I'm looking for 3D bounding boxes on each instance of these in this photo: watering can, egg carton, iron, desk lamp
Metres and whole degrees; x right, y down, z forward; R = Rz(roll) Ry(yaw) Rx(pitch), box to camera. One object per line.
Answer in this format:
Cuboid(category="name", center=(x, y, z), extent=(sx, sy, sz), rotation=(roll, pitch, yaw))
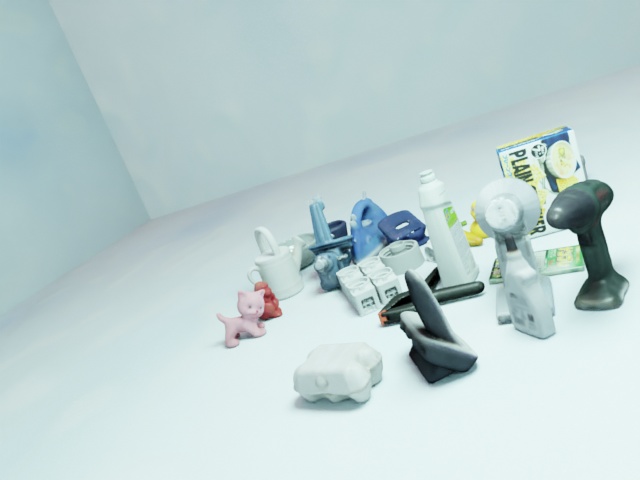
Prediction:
Cuboid(category="watering can", center=(-0.116, 0.050, 1.510), extent=(0.100, 0.194, 0.173), rotation=(-6, 21, 42))
Cuboid(category="egg carton", center=(0.029, 0.225, 0.966), extent=(0.150, 0.069, 0.107), rotation=(-11, 19, 33))
Cuboid(category="iron", center=(0.122, -0.039, 1.602), extent=(0.118, 0.141, 0.259), rotation=(-14, 17, 22))
Cuboid(category="desk lamp", center=(0.348, 0.004, 1.029), extent=(0.117, 0.214, 0.203), rotation=(-14, 17, 22))

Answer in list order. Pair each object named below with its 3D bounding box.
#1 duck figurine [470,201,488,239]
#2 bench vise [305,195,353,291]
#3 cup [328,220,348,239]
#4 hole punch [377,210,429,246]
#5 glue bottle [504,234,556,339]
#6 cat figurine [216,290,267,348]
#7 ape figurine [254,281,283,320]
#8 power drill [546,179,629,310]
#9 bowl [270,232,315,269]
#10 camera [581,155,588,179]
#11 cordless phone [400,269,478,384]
Cuboid(category="duck figurine", center=(0.402, -0.060, 1.417), extent=(0.077, 0.086, 0.105), rotation=(-11, 18, 32))
Cuboid(category="bench vise", center=(0.025, 0.001, 1.446), extent=(0.121, 0.220, 0.207), rotation=(-21, 16, 1))
Cuboid(category="cup", center=(0.043, 0.005, 1.643), extent=(0.091, 0.095, 0.118), rotation=(-15, 17, 20))
Cuboid(category="hole punch", center=(0.222, -0.025, 1.518), extent=(0.109, 0.091, 0.101), rotation=(-26, 16, -17))
Cuboid(category="glue bottle", center=(0.323, 0.070, 0.915), extent=(0.037, 0.173, 0.078), rotation=(-26, 16, -16))
Cuboid(category="cat figurine", center=(-0.176, 0.170, 1.327), extent=(0.128, 0.118, 0.067), rotation=(-22, 16, -5))
Cuboid(category="ape figurine", center=(-0.134, 0.145, 1.406), extent=(0.076, 0.092, 0.078), rotation=(-13, 18, 28))
Cuboid(category="power drill", center=(0.436, 0.003, 0.931), extent=(0.075, 0.209, 0.230), rotation=(-7, 21, 40))
Cuboid(category="bowl", center=(-0.067, 0.043, 1.693), extent=(0.167, 0.075, 0.167), rotation=(-19, 16, 6))
Cuboid(category="camera", center=(0.606, -0.172, 1.503), extent=(0.143, 0.101, 0.136), rotation=(-33, 20, -37))
Cuboid(category="cordless phone", center=(0.172, 0.118, 0.924), extent=(0.094, 0.185, 0.147), rotation=(-23, 16, -7))
